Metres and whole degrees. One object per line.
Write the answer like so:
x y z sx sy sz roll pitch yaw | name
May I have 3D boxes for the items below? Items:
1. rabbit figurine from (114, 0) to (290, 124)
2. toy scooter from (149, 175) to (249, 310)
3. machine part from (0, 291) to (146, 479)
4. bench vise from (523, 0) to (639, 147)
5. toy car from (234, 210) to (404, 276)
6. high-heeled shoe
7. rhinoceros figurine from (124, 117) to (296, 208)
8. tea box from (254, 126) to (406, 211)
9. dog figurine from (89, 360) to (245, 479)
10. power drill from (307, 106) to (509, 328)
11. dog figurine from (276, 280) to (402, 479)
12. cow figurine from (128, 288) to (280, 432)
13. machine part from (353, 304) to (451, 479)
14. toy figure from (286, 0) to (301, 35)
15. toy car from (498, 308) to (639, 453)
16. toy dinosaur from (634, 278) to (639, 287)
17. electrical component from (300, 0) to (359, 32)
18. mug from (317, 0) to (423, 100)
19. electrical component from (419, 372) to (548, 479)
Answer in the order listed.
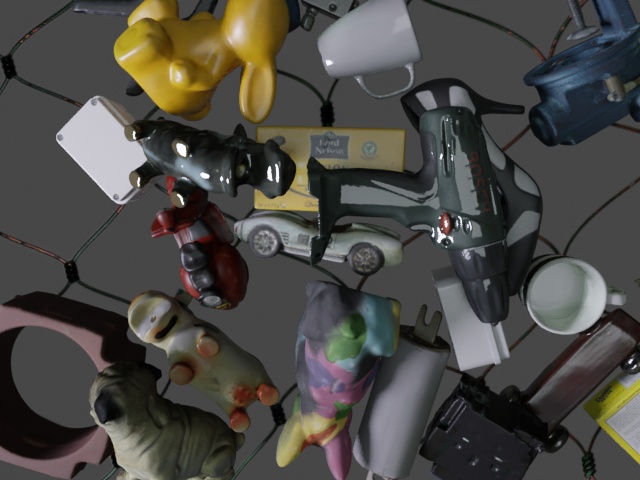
-0.105 -0.201 0.574 0.173 0.122 0.162 -27 120 14 | rabbit figurine
-0.141 0.005 0.617 0.075 0.135 0.183 -20 97 5 | toy scooter
-0.336 0.178 0.680 0.201 0.087 0.201 16 97 1 | machine part
0.303 -0.218 0.560 0.224 0.129 0.240 -27 104 12 | bench vise
-0.001 -0.002 0.636 0.202 0.073 0.056 10 102 2 | toy car
0.164 -0.060 0.609 0.145 0.086 0.248 0 88 -2 | high-heeled shoe
-0.117 -0.083 0.566 0.191 0.112 0.073 16 116 27 | rhinoceros figurine
0.012 -0.082 0.627 0.170 0.068 0.098 1 98 5 | tea box
-0.170 0.211 0.630 0.121 0.172 0.190 21 120 36 | dog figurine
0.089 -0.016 0.555 0.207 0.086 0.231 -4 94 6 | power drill
0.016 0.163 0.612 0.108 0.191 0.219 13 83 -4 | dog figurine
-0.145 0.130 0.650 0.194 0.127 0.085 44 85 -18 | cow figurine
0.098 0.194 0.655 0.079 0.079 0.243 16 100 2 | machine part
-0.071 -0.309 0.606 0.064 0.058 0.154 -18 100 31 | toy figure
0.302 0.166 0.648 0.089 0.053 0.202 39 103 9 | toy car
0.444 -0.055 0.581 0.192 0.131 0.404 -7 91 5 | toy dinosaur
0.015 -0.281 0.623 0.063 0.021 0.094 25 98 0 | electrical component
0.057 -0.212 0.606 0.107 0.081 0.109 -15 103 17 | mug
0.189 0.245 0.644 0.115 0.058 0.134 29 118 15 | electrical component
